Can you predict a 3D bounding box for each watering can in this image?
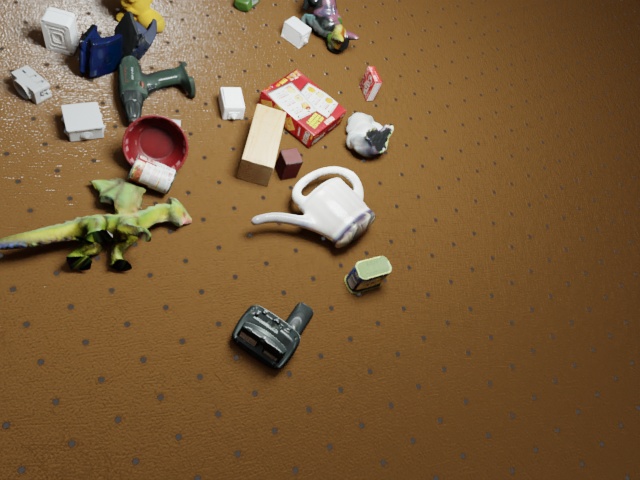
[{"bbox_3d":[0.004,-0.068,1.358,0.226,0.102,0.353,46,57,11],"label":"watering can"}]

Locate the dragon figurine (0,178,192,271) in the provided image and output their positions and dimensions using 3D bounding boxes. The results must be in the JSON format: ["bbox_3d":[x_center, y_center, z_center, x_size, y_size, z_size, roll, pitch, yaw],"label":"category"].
[{"bbox_3d":[-0.511,-0.056,1.211,0.410,0.119,0.249,6,42,-17],"label":"dragon figurine"}]

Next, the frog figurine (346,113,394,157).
[{"bbox_3d":[0.133,-0.323,1.577,0.139,0.120,0.161,-34,39,-22],"label":"frog figurine"}]
